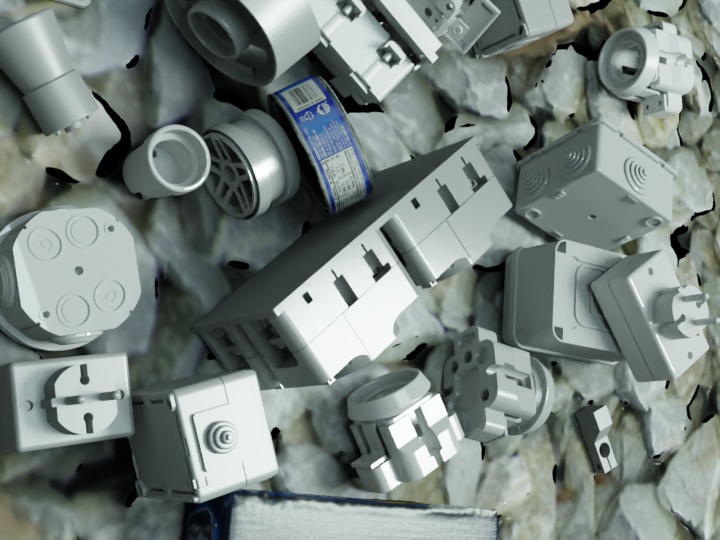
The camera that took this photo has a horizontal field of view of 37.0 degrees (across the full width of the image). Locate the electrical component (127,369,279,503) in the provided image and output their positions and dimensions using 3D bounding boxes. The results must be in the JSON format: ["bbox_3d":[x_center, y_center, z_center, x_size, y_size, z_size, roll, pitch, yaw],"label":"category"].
[{"bbox_3d":[-0.086,0.092,0.605,0.061,0.096,0.061,-13,90,-35],"label":"electrical component"}]

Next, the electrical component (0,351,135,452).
[{"bbox_3d":[-0.153,0.070,0.577,0.066,0.077,0.047,-4,84,-34],"label":"electrical component"}]

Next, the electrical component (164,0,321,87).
[{"bbox_3d":[-0.071,-0.164,0.660,0.099,0.099,0.064,47,66,-19],"label":"electrical component"}]

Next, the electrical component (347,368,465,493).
[{"bbox_3d":[0.026,0.101,0.704,0.078,0.058,0.057,-29,101,-34],"label":"electrical component"}]

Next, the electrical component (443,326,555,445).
[{"bbox_3d":[0.098,0.084,0.753,0.057,0.058,0.078,19,54,-32],"label":"electrical component"}]

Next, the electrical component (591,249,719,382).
[{"bbox_3d":[0.220,0.031,0.762,0.047,0.076,0.083,-33,100,-33],"label":"electrical component"}]

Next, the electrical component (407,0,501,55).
[{"bbox_3d":[0.053,-0.192,0.760,0.081,0.042,0.064,44,35,3],"label":"electrical component"}]

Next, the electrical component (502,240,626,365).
[{"bbox_3d":[0.166,0.026,0.810,0.113,0.057,0.078,12,76,-32],"label":"electrical component"}]

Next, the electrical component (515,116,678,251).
[{"bbox_3d":[0.176,-0.058,0.806,0.100,0.100,0.048,29,54,-27],"label":"electrical component"}]

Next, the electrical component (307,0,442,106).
[{"bbox_3d":[-0.013,-0.172,0.713,0.063,0.079,0.121,-47,109,-11],"label":"electrical component"}]

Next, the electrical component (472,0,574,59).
[{"bbox_3d":[0.112,-0.217,0.810,0.061,0.062,0.096,-22,95,-34],"label":"electrical component"}]

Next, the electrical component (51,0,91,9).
[{"bbox_3d":[-0.187,-0.209,0.616,0.100,0.048,0.099,9,77,-32],"label":"electrical component"}]

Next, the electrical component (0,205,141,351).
[{"bbox_3d":[-0.164,0.004,0.595,0.080,0.051,0.080,6,79,-33],"label":"electrical component"}]

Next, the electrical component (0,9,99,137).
[{"bbox_3d":[-0.178,-0.109,0.611,0.044,0.044,0.065,-38,108,-32],"label":"electrical component"}]

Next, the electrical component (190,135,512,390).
[{"bbox_3d":[0.000,0.000,0.673,0.186,0.105,0.060,-42,105,-31],"label":"electrical component"}]

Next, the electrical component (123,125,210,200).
[{"bbox_3d":[-0.117,-0.062,0.641,0.040,0.046,0.040,6,79,-33],"label":"electrical component"}]

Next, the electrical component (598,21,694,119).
[{"bbox_3d":[0.235,-0.168,0.888,0.057,0.058,0.078,4,80,-36],"label":"electrical component"}]
